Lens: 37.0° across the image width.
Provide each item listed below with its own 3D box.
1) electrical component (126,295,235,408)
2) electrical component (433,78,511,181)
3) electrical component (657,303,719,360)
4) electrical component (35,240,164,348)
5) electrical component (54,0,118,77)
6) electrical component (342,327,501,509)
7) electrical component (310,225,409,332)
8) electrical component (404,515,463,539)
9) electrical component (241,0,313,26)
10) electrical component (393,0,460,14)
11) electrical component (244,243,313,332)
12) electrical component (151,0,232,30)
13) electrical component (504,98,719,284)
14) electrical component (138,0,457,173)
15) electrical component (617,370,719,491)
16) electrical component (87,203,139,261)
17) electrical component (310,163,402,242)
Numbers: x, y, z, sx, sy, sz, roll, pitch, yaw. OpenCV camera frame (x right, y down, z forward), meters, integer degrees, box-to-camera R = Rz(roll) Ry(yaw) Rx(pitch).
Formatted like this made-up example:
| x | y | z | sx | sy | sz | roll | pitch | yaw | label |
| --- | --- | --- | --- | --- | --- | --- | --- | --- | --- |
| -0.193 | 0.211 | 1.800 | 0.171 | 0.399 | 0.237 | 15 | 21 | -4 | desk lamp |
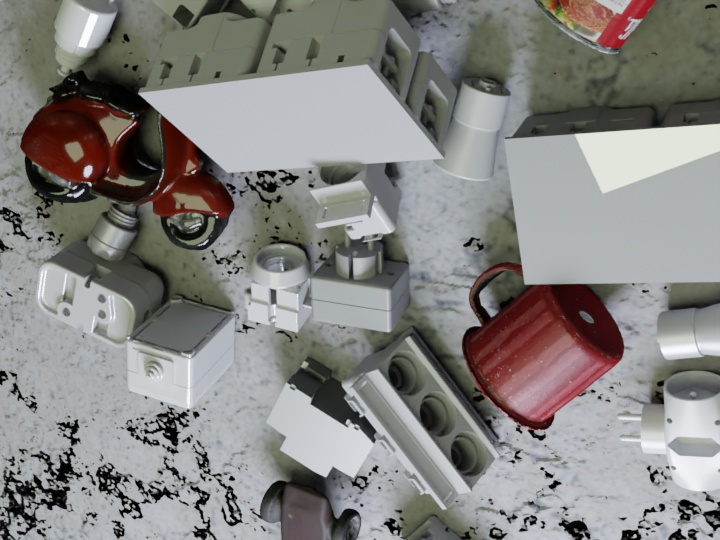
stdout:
| x | y | z | sx | sy | sz | roll | pitch | yaw | label |
| --- | --- | --- | --- | --- | --- | --- | --- | --- | --- |
| -0.153 | 0.074 | 0.900 | 0.062 | 0.096 | 0.061 | 14 | 120 | 16 | electrical component |
| 0.080 | -0.100 | 0.748 | 0.044 | 0.044 | 0.065 | 21 | 116 | 12 | electrical component |
| 0.241 | 0.043 | 0.751 | 0.065 | 0.044 | 0.044 | -9 | 111 | 32 | electrical component |
| -0.220 | 0.017 | 0.923 | 0.095 | 0.059 | 0.053 | 24 | 122 | 11 | electrical component |
| -0.217 | -0.183 | 0.831 | 0.040 | 0.040 | 0.078 | 35 | 123 | 3 | electrical component |
| 0.046 | 0.119 | 0.857 | 0.121 | 0.079 | 0.063 | 53 | 144 | -8 | electrical component |
| 0.000 | 0.000 | 0.827 | 0.066 | 0.047 | 0.076 | 8 | 118 | 19 | electrical component |
| 0.072 | 0.268 | 0.930 | 0.089 | 0.050 | 0.055 | 41 | 123 | 1 | electrical component |
| -0.050 | -0.178 | 0.761 | 0.077 | 0.043 | 0.079 | 34 | 133 | 0 | electrical component |
| 0.053 | -0.190 | 0.717 | 0.061 | 0.035 | 0.035 | 1 | 115 | 20 | electrical component |
| -0.063 | 0.013 | 0.863 | 0.066 | 0.048 | 0.055 | 13 | 127 | 17 | electrical component |
| -0.123 | -0.245 | 0.751 | 0.109 | 0.056 | 0.108 | 42 | 123 | -1 | electrical component |
| 0.199 | -0.052 | 0.708 | 0.186 | 0.060 | 0.105 | -1 | 115 | 24 | electrical component |
| -0.041 | -0.124 | 0.733 | 0.186 | 0.060 | 0.105 | 0 | 153 | 33 | electrical component |
| 0.230 | 0.117 | 0.791 | 0.079 | 0.043 | 0.077 | -1 | 115 | 24 | electrical component |
| -0.202 | -0.040 | 0.903 | 0.035 | 0.035 | 0.061 | 32 | 103 | 5 | electrical component |
| 0.000 | -0.058 | 0.783 | 0.042 | 0.081 | 0.063 | -9 | 139 | 27 | electrical component |
